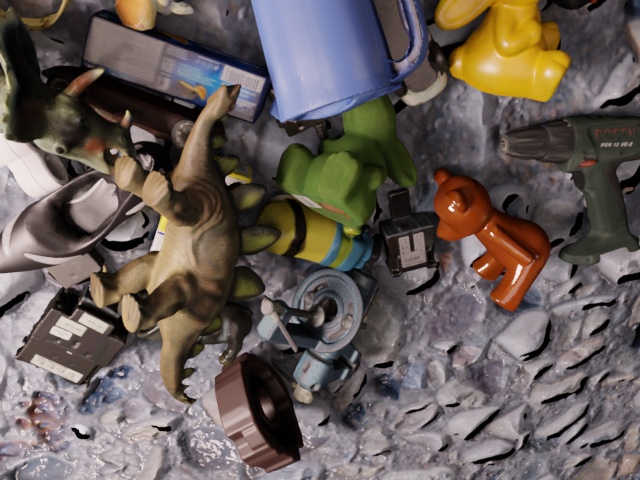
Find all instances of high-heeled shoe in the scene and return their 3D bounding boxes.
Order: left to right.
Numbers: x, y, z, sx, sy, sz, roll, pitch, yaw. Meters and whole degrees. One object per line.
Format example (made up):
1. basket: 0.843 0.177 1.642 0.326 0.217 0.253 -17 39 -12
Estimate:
1. high-heeled shoe: -0.278 -0.029 0.612 0.249 0.145 0.086 -39 104 -14

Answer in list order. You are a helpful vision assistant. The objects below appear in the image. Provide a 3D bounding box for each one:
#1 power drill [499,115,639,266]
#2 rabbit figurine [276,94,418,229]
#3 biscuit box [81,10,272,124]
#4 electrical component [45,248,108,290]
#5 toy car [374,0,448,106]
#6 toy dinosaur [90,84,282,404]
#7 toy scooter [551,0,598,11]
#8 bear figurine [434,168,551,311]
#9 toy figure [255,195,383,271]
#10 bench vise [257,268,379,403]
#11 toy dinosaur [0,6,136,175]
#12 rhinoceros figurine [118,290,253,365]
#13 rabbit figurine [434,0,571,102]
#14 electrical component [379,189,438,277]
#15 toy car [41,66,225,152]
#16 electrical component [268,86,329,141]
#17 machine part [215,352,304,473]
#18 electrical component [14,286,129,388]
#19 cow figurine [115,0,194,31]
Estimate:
1. power drill: 0.370 -0.073 0.761 0.232 0.086 0.207 -14 97 -9
2. rabbit figurine: 0.056 -0.107 0.670 0.159 0.121 0.170 30 79 -39
3. biscuit box: -0.159 -0.198 0.619 0.202 0.063 0.059 15 113 -18
4. electrical component: -0.328 0.028 0.716 0.078 0.045 0.102 -25 119 1
5. toy car: 0.087 -0.254 0.640 0.073 0.056 0.201 -29 118 13
6. toy dinosaur: -0.151 0.042 0.630 0.198 0.105 0.470 -8 130 -45
7. toy scooter: 0.295 -0.368 0.609 0.135 0.075 0.183 -42 112 11
8. bear figurine: 0.224 -0.006 0.760 0.196 0.120 0.132 24 114 -19
9. toy figure: 0.000 -0.005 0.734 0.180 0.089 0.082 21 104 -17
10. bench vise: -0.014 0.129 0.762 0.223 0.129 0.240 -54 146 9
11. toy dinosaur: -0.386 -0.156 0.522 0.405 0.131 0.192 24 96 8
12. rhinoceros figurine: -0.192 0.114 0.771 0.190 0.073 0.112 14 115 -17
13. rabbit figurine: 0.219 -0.266 0.619 0.162 0.122 0.173 16 143 10
14. electrical component: 0.127 -0.011 0.779 0.075 0.048 0.119 -11 120 -5
15. toy car: -0.207 -0.147 0.608 0.202 0.089 0.053 18 118 -8
16. electrical component: -0.026 -0.161 0.686 0.063 0.021 0.093 -26 120 4
17. machine part: -0.091 0.258 0.807 0.056 0.179 0.179 -30 119 8
18. electrical component: -0.341 0.132 0.762 0.114 0.058 0.134 36 106 -27
19. cow figurine: -0.152 -0.296 0.559 0.068 0.098 0.167 34 110 17
